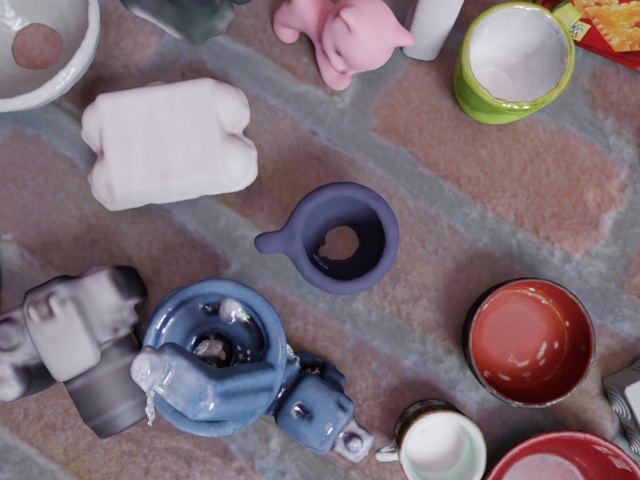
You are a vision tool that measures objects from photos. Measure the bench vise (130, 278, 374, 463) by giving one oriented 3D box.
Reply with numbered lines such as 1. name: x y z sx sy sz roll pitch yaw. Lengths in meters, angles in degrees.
1. bench vise: -0.048 0.098 0.432 0.207 0.219 0.121 14 87 -1

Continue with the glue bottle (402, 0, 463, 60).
1. glue bottle: 0.103 -0.215 0.474 0.037 0.173 0.078 11 87 -1

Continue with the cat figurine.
1. cat figurine: 0.017 -0.188 0.498 0.128 0.117 0.067 42 87 1

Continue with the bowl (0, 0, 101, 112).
1. bowl: -0.270 -0.188 0.511 0.167 0.074 0.167 0 87 -2

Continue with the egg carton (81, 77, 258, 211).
1. egg carton: -0.134 -0.086 0.513 0.150 0.069 0.107 -10 88 -2

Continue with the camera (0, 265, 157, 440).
1. camera: -0.207 0.105 0.486 0.143 0.100 0.137 -28 88 -3

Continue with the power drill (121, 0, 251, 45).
1. power drill: -0.140 -0.244 0.451 0.229 0.208 0.076 29 87 0

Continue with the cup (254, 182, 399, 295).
1. cup: 0.005 0.002 0.500 0.117 0.095 0.092 -5 87 -2
